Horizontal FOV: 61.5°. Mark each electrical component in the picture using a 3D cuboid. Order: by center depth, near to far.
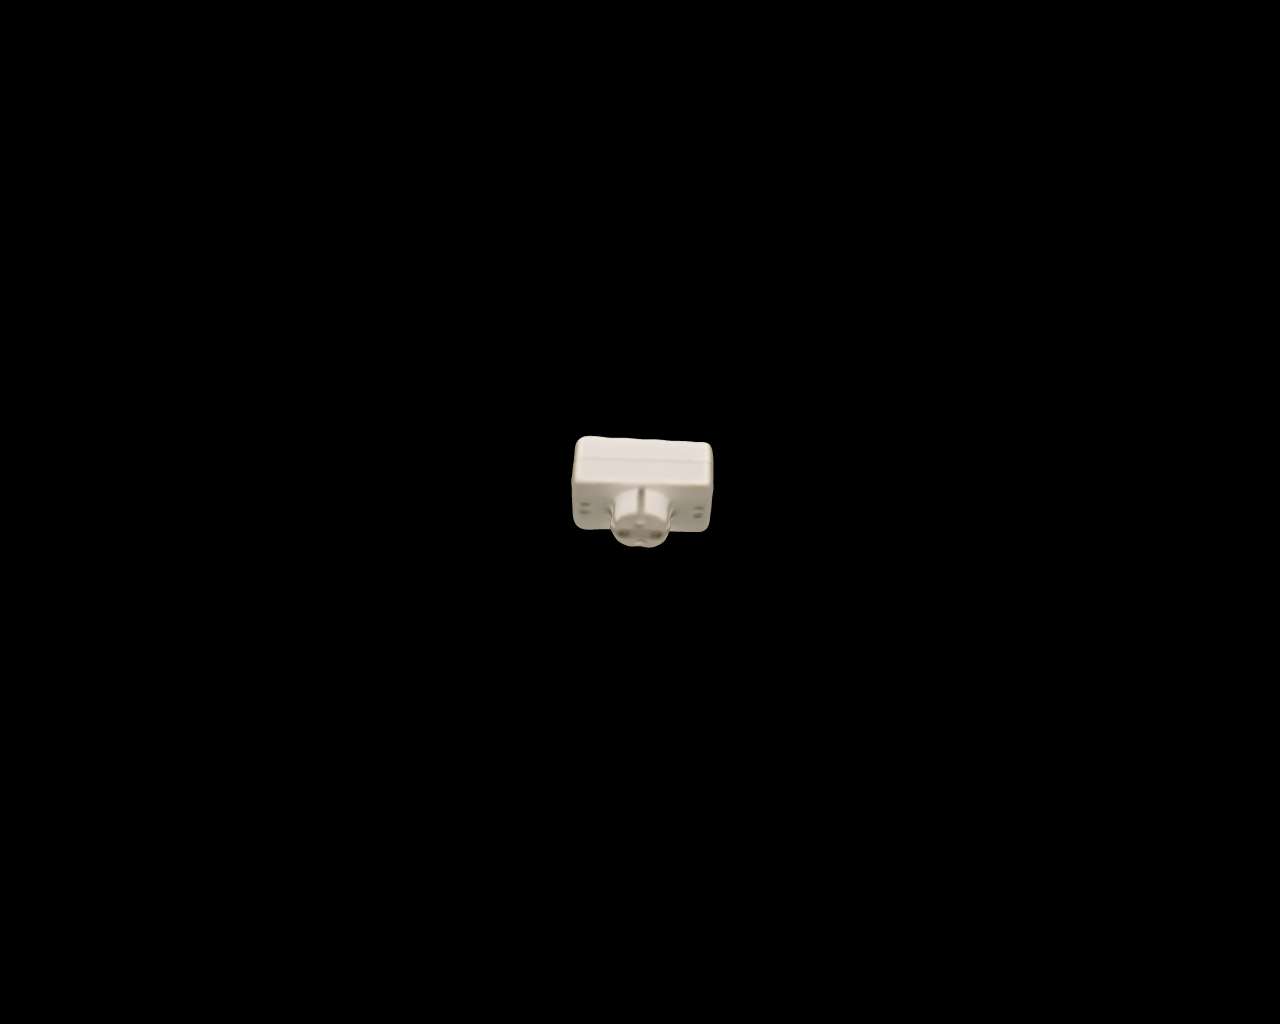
[{"bbox_3d":[0.001,-0.003,0.650,0.083,0.076,0.047,2,-40,2],"label":"electrical component"}]
